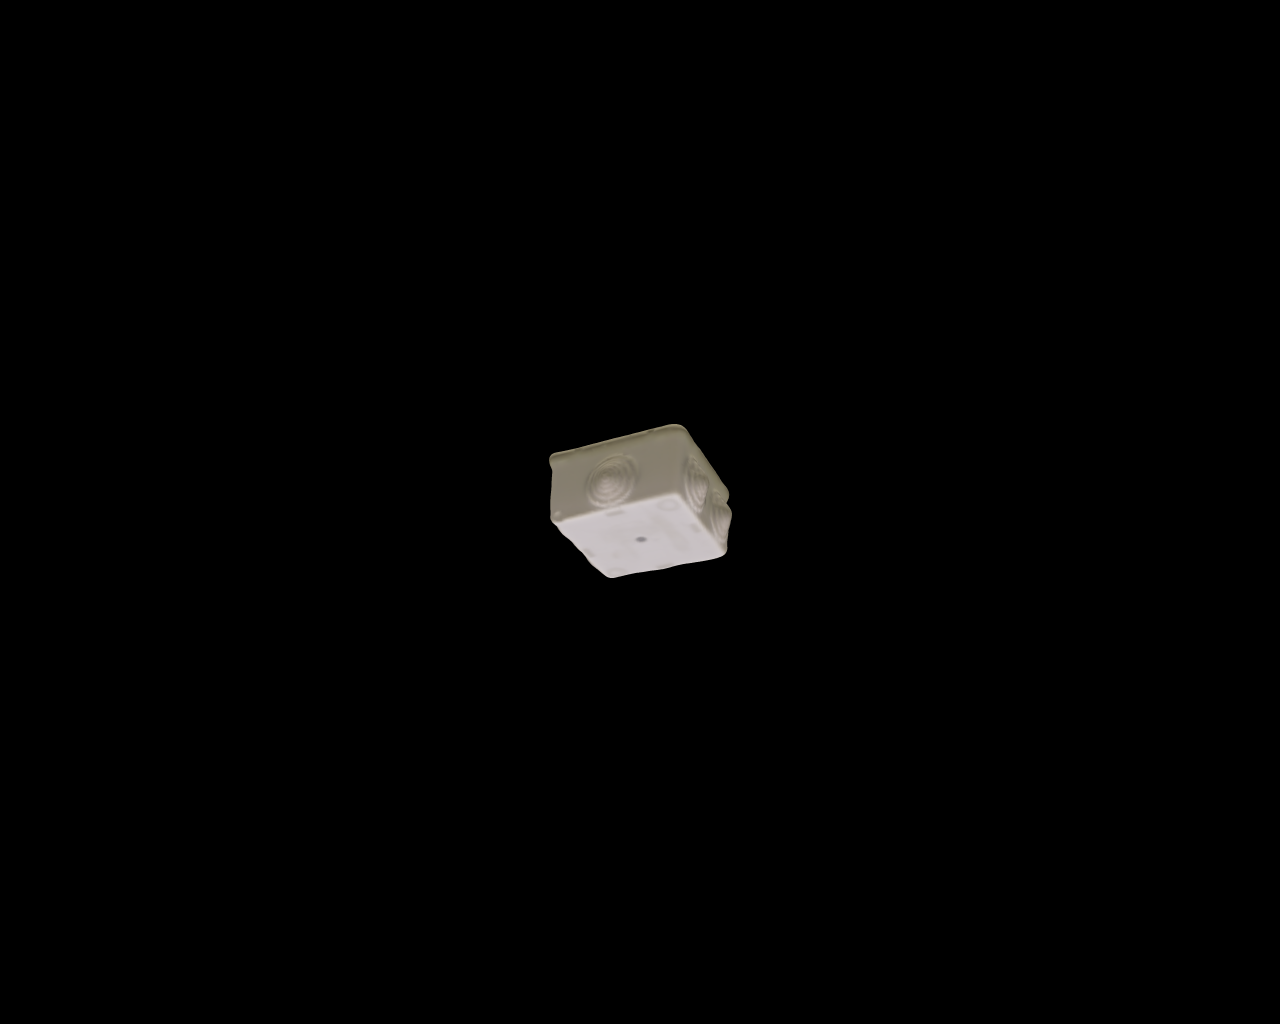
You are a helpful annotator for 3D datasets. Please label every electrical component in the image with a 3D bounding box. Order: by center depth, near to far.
[{"bbox_3d":[0.001,-0.003,0.650,0.100,0.048,0.099,-12,-33,19],"label":"electrical component"}]
